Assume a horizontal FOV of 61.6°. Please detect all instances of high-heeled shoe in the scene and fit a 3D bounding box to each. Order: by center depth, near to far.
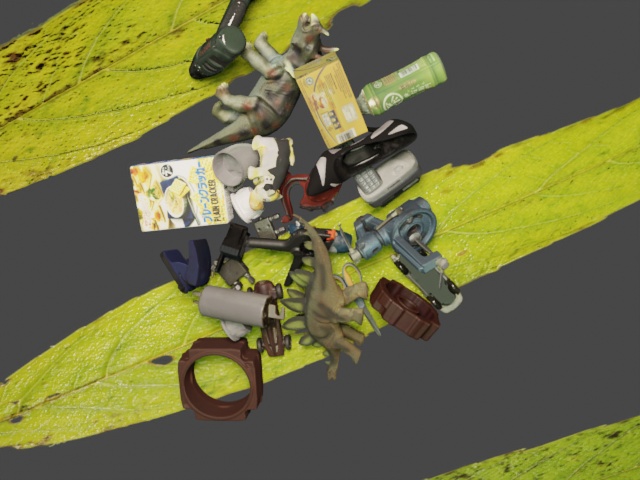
[{"bbox_3d":[0.091,-0.165,1.135,0.249,0.145,0.086,-50,133,-14],"label":"high-heeled shoe"}]

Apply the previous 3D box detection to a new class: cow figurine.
[{"bbox_3d":[-0.107,-0.144,1.187,0.098,0.068,0.167,6,88,10],"label":"cow figurine"}]

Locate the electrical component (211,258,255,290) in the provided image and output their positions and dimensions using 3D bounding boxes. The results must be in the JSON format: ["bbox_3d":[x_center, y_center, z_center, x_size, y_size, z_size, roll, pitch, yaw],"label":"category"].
[{"bbox_3d":[-0.219,0.083,1.318,0.078,0.045,0.102,-32,98,13],"label":"electrical component"}]

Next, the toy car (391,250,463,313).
[{"bbox_3d":[0.252,0.086,1.266,0.073,0.056,0.201,-43,92,7],"label":"toy car"}]

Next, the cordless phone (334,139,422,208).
[{"bbox_3d":[0.129,-0.178,1.216,0.146,0.088,0.184,-37,78,12],"label":"cordless phone"}]

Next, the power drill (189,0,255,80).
[{"bbox_3d":[-0.207,-0.451,1.148,0.086,0.232,0.207,31,82,-28],"label":"power drill"}]

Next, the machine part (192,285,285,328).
[{"bbox_3d":[-0.194,0.156,1.260,0.243,0.079,0.079,8,104,18],"label":"machine part"}]

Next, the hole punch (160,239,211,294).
[{"bbox_3d":[-0.302,0.058,1.282,0.092,0.142,0.115,-29,90,3],"label":"hole punch"}]

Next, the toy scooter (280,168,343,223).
[{"bbox_3d":[-0.040,-0.103,1.244,0.184,0.075,0.135,4,102,9],"label":"toy scooter"}]

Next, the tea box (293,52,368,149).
[{"bbox_3d":[0.023,-0.288,1.116,0.098,0.068,0.169,-22,124,6],"label":"tea box"}]

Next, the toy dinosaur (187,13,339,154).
[{"bbox_3d":[-0.117,-0.314,1.189,0.192,0.131,0.404,35,110,-2],"label":"toy dinosaur"}]

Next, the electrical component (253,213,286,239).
[{"bbox_3d":[-0.132,-0.025,1.297,0.094,0.021,0.063,-22,99,11],"label":"electrical component"}]

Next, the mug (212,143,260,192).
[{"bbox_3d":[-0.182,-0.169,1.227,0.081,0.107,0.109,16,126,21],"label":"mug"}]

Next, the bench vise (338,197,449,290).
[{"bbox_3d":[0.181,0.005,1.176,0.224,0.241,0.128,-26,131,-15],"label":"bench vise"}]

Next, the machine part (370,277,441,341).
[{"bbox_3d":[0.193,0.158,1.232,0.179,0.179,0.056,33,105,-2],"label":"machine part"}]

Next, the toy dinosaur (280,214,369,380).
[{"bbox_3d":[0.010,0.150,1.250,0.199,0.105,0.470,5,120,9],"label":"toy dinosaur"}]

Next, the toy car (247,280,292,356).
[{"bbox_3d":[-0.125,0.197,1.332,0.089,0.053,0.202,-7,101,4],"label":"toy car"}]

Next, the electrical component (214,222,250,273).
[{"bbox_3d":[-0.208,0.024,1.268,0.048,0.074,0.119,17,73,3],"label":"electrical component"}]

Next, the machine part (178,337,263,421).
[{"bbox_3d":[-0.251,0.353,1.361,0.201,0.087,0.201,-1,101,6],"label":"machine part"}]

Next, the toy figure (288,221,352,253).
[{"bbox_3d":[-0.002,-0.006,1.267,0.155,0.058,0.064,10,124,1],"label":"toy figure"}]
